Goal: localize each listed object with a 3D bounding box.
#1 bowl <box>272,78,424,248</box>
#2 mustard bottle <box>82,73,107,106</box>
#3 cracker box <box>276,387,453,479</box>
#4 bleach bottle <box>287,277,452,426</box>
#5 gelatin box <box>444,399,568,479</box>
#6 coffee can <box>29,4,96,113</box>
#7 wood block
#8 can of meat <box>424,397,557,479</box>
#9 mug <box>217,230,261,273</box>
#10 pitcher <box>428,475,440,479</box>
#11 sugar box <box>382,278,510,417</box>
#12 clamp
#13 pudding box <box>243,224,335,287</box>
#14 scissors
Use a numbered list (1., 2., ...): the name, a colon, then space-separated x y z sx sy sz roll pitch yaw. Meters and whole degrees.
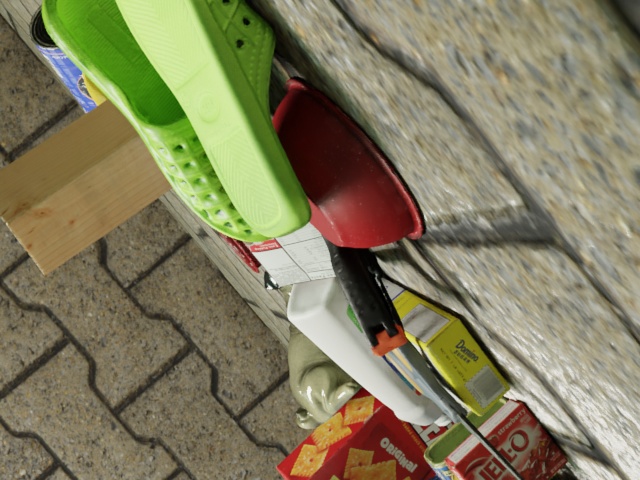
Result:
1. bowl: 0.007 -0.047 0.834 0.162 0.055 0.162 48 172 9
2. mustard bottle: -0.229 -0.135 1.286 0.191 0.058 0.096 76 167 -51
3. cracker box: 0.076 0.274 1.345 0.164 0.213 0.072 54 169 -31
4. bleach bottle: 0.070 0.117 1.156 0.068 0.102 0.250 -19 129 37
5. gelatin box: 0.170 0.202 0.977 0.073 0.089 0.030 51 172 -9
6. coffee can: -0.278 -0.228 1.316 0.103 0.102 0.140 43 169 36
7. wood block: -0.247 -0.069 1.158 0.091 0.206 0.090 43 164 41
8. can of meat: 0.163 0.212 1.023 0.084 0.102 0.057 53 172 -12
9. mug: -0.064 -0.012 1.246 0.117 0.081 0.093 50 171 -5
10. pitcher: 0.218 0.303 1.111 0.145 0.149 0.243 65 167 -3
11. sugar box: 0.102 0.097 1.014 0.093 0.048 0.176 53 173 -21
12. clamp: 0.036 0.029 0.936 0.164 0.036 0.210 53 -170 -45
13. pudding box: -0.024 -0.004 1.049 0.113 0.090 0.039 52 -144 -43
14. scissors: 0.106 0.133 0.926 0.202 0.016 0.096 40 166 50
